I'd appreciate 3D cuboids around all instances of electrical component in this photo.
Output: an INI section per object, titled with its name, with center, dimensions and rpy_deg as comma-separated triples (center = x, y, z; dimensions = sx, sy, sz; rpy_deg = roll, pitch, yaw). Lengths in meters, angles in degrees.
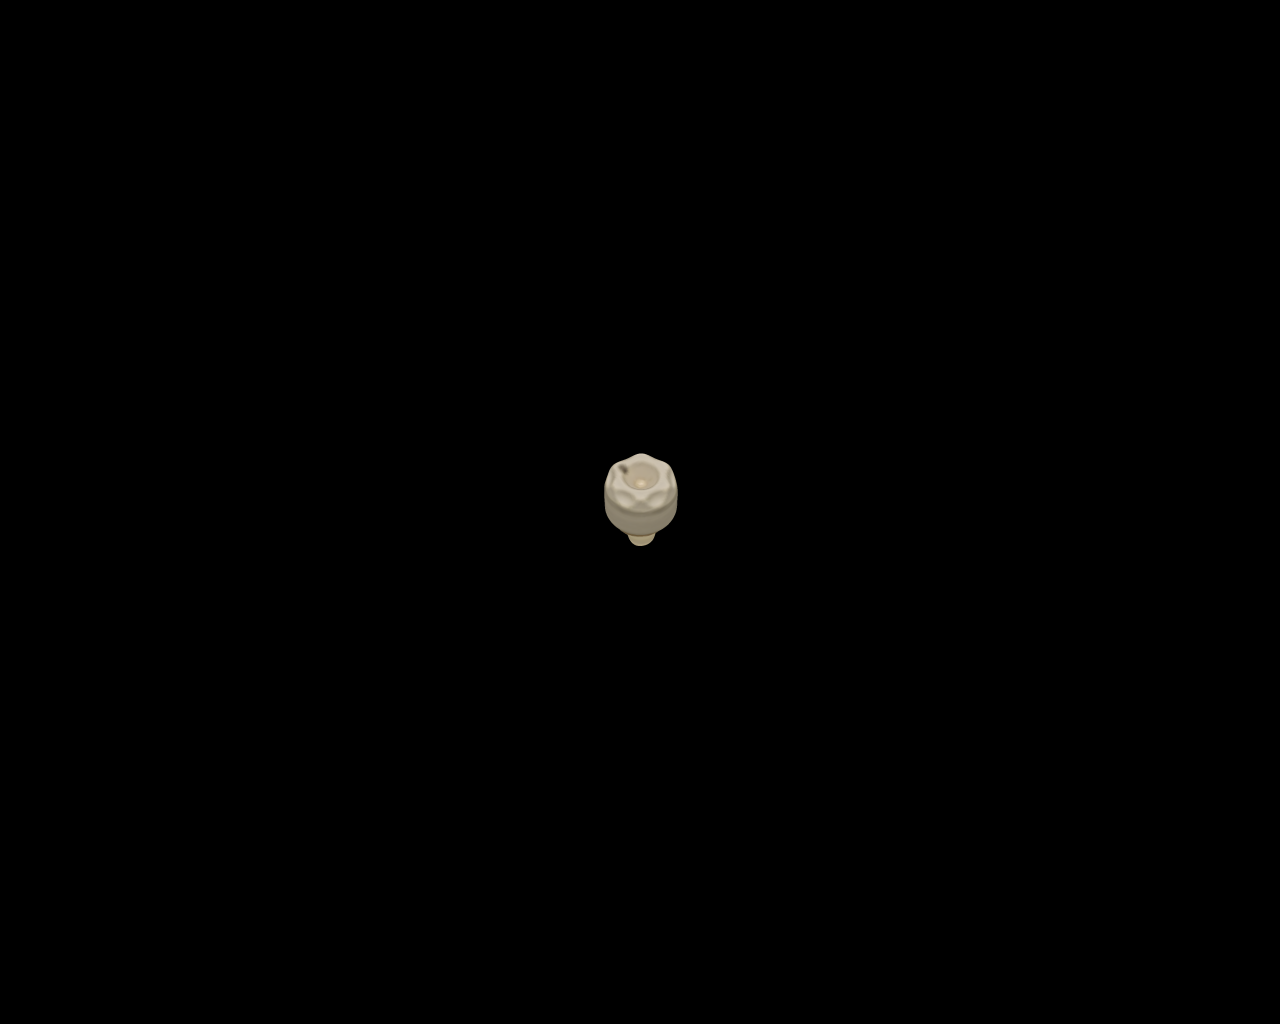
[electrical component]
center = 0.001, -0.003, 0.650
dimensions = 0.043, 0.043, 0.062
rpy_deg = 0, -40, 0
